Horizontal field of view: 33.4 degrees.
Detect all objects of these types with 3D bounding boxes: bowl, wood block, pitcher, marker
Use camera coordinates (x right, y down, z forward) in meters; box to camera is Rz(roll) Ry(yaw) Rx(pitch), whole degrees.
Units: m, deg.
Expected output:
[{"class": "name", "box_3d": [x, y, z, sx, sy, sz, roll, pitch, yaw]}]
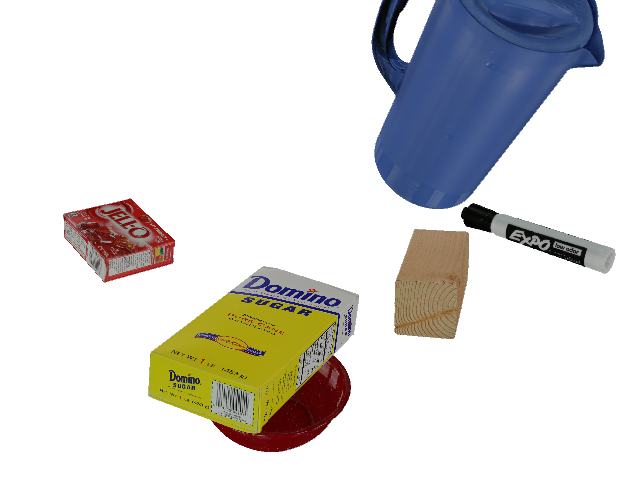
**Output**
[{"class": "bowl", "box_3d": [-0.050, 0.166, 1.094, 0.162, 0.055, 0.162, 1, 31, -1]}, {"class": "wood block", "box_3d": [0.172, 0.062, 1.624, 0.091, 0.090, 0.206, 4, 23, 11]}, {"class": "pitcher", "box_3d": [0.125, -0.143, 0.957, 0.144, 0.149, 0.243, -7, -31, -24]}, {"class": "marker", "box_3d": [0.156, -0.003, 0.783, 0.121, 0.020, 0.020, 21, 12, 34]}]

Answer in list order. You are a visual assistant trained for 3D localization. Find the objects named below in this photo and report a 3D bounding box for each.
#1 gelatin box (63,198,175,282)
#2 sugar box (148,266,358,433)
[{"class": "gelatin box", "box_3d": [-0.191, -0.003, 1.005, 0.073, 0.030, 0.089, -16, 39, -34]}, {"class": "sugar box", "box_3d": [-0.047, 0.078, 0.828, 0.093, 0.048, 0.176, 17, 29, 20]}]
